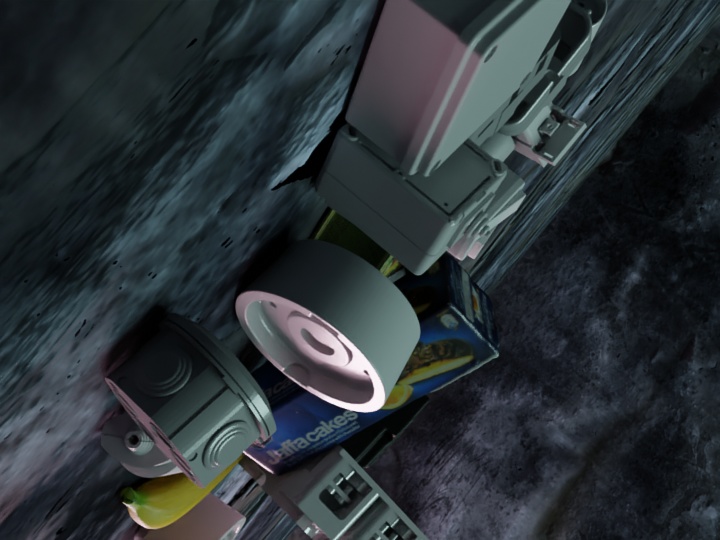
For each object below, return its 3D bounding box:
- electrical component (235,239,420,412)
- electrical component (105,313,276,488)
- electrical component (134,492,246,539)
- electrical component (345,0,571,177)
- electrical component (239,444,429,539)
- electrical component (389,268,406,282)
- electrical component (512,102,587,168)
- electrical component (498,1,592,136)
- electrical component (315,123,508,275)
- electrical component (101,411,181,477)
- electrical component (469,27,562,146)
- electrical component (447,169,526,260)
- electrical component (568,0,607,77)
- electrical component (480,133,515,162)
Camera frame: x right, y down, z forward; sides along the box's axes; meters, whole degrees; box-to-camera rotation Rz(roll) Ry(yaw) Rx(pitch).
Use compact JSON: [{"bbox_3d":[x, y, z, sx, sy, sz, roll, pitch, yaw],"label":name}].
[{"bbox_3d":[-0.014,0.028,0.652,0.060,0.108,0.108,-53,173,-27],"label":"electrical component"},{"bbox_3d":[-0.084,0.065,0.539,0.051,0.080,0.080,-42,168,-19],"label":"electrical component"},{"bbox_3d":[-0.154,0.230,0.902,0.108,0.060,0.108,-49,171,-11],"label":"electrical component"},{"bbox_3d":[0.054,-0.119,0.544,0.109,0.056,0.108,-45,169,-31],"label":"electrical component"},{"bbox_3d":[-0.036,0.173,0.859,0.060,0.105,0.186,-45,-159,-11],"label":"electrical component"},{"bbox_3d":[0.017,0.006,0.849,0.048,0.066,0.055,51,59,-77],"label":"electrical component"},{"bbox_3d":[0.134,-0.122,0.860,0.042,0.081,0.064,-51,142,-4],"label":"electrical component"},{"bbox_3d":[0.116,-0.143,0.748,0.095,0.054,0.059,-52,171,6],"label":"electrical component"},{"bbox_3d":[0.031,-0.044,0.602,0.062,0.096,0.061,-43,169,-38],"label":"electrical component"},{"bbox_3d":[-0.116,0.096,0.612,0.043,0.043,0.081,-50,170,-2],"label":"electrical component"},{"bbox_3d":[0.074,-0.117,0.664,0.089,0.050,0.055,-47,170,-16],"label":"electrical component"},{"bbox_3d":[0.105,-0.056,1.016,0.096,0.061,0.061,-44,168,-36],"label":"electrical component"},{"bbox_3d":[0.144,-0.169,0.809,0.079,0.044,0.077,-48,170,-15],"label":"electrical component"},{"bbox_3d":[0.082,-0.081,0.859,0.081,0.043,0.043,-49,171,-12],"label":"electrical component"}]
